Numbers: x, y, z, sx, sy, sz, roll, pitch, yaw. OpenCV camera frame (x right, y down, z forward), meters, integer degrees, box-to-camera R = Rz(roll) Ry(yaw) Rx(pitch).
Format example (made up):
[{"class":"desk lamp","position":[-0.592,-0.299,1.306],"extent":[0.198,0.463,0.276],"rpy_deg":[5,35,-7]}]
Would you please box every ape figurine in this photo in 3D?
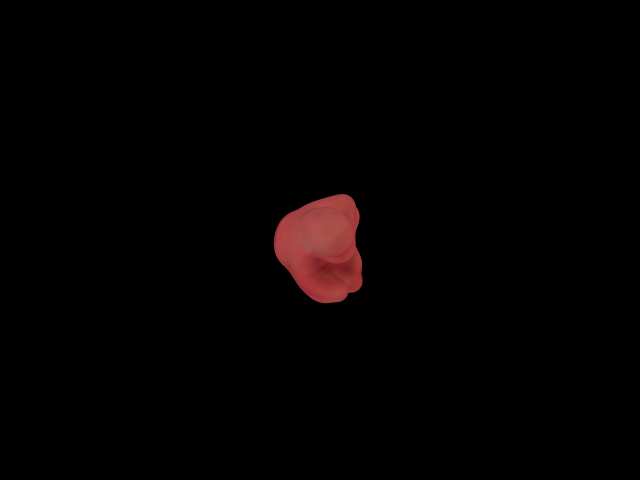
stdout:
[{"class":"ape figurine","position":[0.004,0.001,0.400],"extent":[0.076,0.092,0.078],"rpy_deg":[28,83,4]}]
